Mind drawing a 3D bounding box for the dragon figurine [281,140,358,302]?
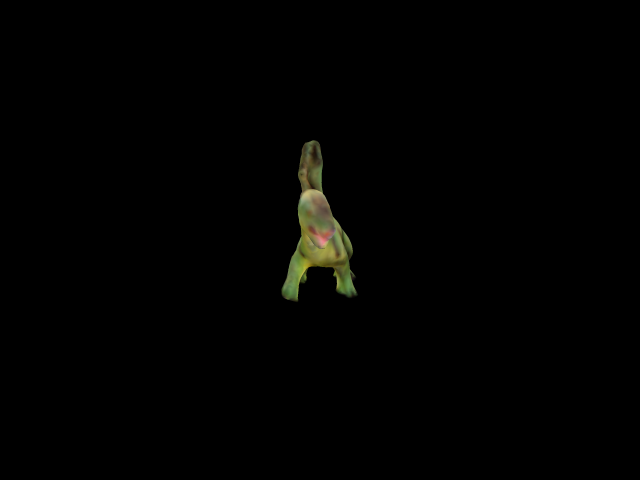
[{"bbox_3d":[0.003,-0.043,0.850,0.122,0.240,0.415,0,15,0],"label":"dragon figurine"}]
